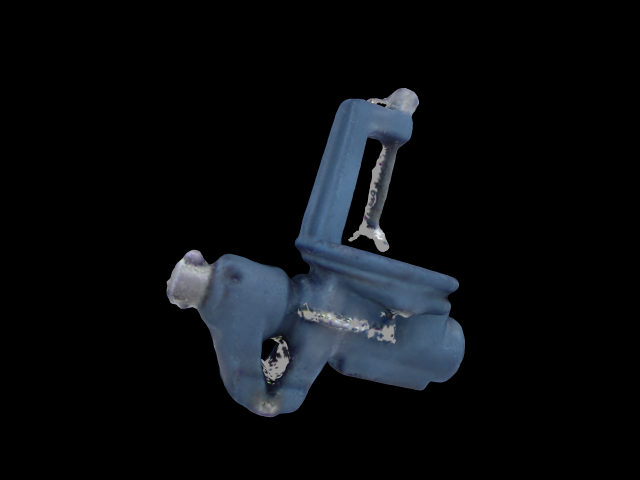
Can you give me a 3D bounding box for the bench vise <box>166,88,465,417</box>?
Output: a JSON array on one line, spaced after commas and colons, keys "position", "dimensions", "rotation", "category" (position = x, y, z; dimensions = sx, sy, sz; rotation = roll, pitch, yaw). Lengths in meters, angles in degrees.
[{"position": [0.011, 0.002, 0.390], "dimensions": [0.208, 0.220, 0.121], "rotation": [-3, 4, -37], "category": "bench vise"}]
